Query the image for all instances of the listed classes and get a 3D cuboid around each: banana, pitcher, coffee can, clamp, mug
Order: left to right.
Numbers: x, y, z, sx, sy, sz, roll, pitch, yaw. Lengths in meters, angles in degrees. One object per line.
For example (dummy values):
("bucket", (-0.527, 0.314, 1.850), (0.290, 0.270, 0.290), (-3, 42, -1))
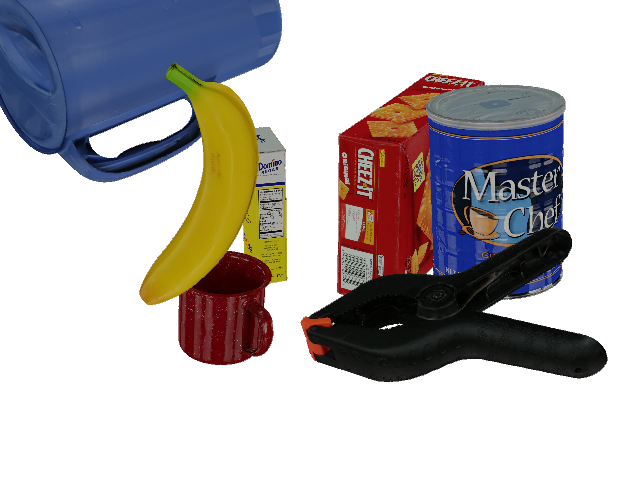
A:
("pitcher", (-0.149, -0.162, 0.916), (0.242, 0.149, 0.145), (-25, 42, -35))
("banana", (-0.081, -0.032, 0.740), (0.069, 0.198, 0.037), (11, 33, -3))
("mug", (-0.087, 0.071, 1.022), (0.117, 0.081, 0.093), (26, 33, 37))
("clamp", (0.077, 0.049, 0.608), (0.171, 0.039, 0.120), (-17, 28, 3))
("coffee can", (0.135, -0.039, 0.821), (0.103, 0.140, 0.103), (-4, 22, 1))

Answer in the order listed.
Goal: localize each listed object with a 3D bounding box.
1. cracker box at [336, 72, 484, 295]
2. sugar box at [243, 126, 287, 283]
("cracker box", (0.093, -0.056, 1.046), (0.072, 0.164, 0.213), (13, 29, 26))
("sugar box", (-0.071, -0.044, 1.328), (0.048, 0.176, 0.093), (-9, 25, -13))
